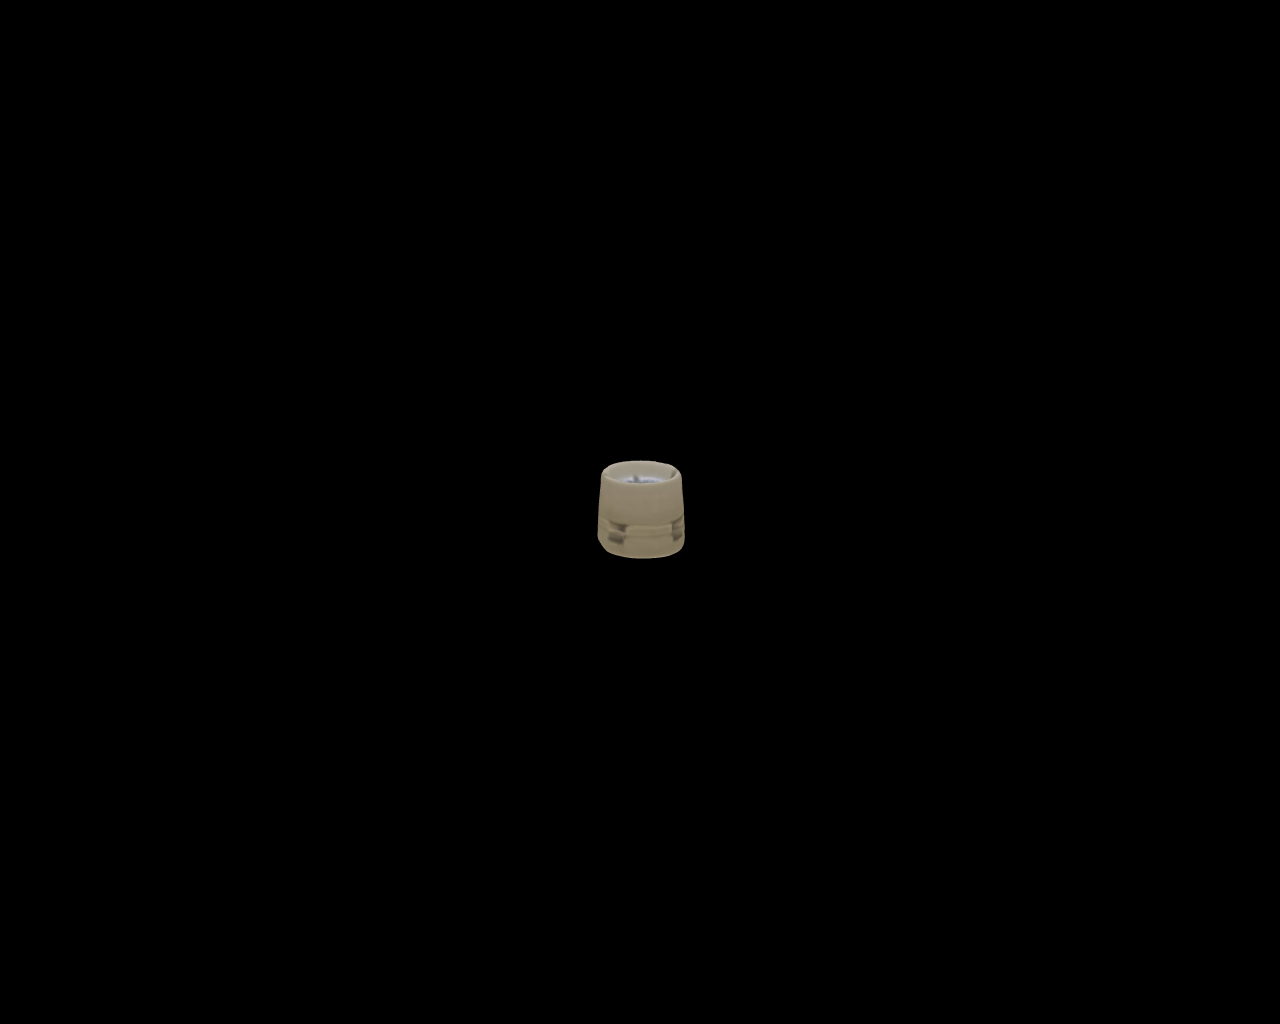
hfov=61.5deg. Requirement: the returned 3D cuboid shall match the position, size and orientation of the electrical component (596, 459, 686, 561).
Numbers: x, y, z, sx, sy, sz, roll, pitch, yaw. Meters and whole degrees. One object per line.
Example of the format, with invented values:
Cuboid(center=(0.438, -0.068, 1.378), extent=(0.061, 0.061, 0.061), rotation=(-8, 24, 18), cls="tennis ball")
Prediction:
Cuboid(center=(0.001, -0.003, 0.650), extent=(0.055, 0.047, 0.055), rotation=(0, 20, 0), cls="electrical component")
